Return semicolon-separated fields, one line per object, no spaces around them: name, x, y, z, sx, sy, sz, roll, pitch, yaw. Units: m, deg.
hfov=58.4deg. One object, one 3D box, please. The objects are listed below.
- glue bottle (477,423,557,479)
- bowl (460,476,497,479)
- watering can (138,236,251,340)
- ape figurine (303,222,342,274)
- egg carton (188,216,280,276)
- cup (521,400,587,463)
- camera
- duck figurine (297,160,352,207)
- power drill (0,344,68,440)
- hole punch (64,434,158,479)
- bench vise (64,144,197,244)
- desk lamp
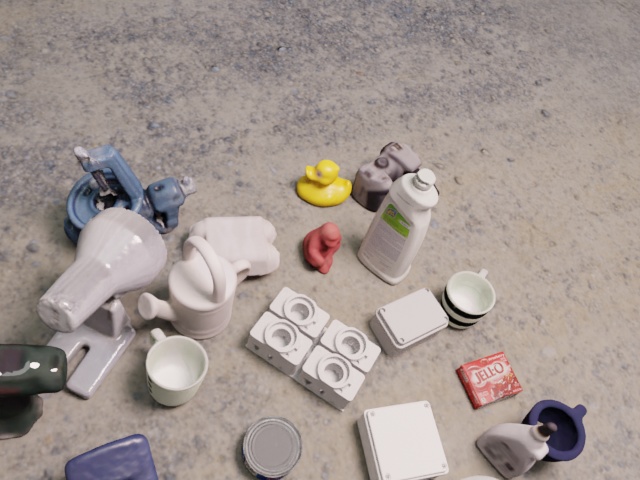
glue bottle;0.298;0.298;0.842;0.037;0.173;0.078;-30;69;-28
bowl;0.224;0.424;0.802;0.167;0.074;0.167;7;57;-10
watering can;-0.180;0.071;0.849;0.101;0.194;0.173;34;56;8
ape figurine;0.009;0.004;1.004;0.078;0.092;0.076;-28;68;-28
egg carton;-0.145;0.014;0.971;0.150;0.069;0.107;-3;59;-16
cup;0.360;0.302;0.904;0.118;0.095;0.091;-25;67;-27
camera;0.157;-0.112;1.112;0.136;0.101;0.143;44;58;15
duck figurine;0.013;-0.115;1.085;0.105;0.086;0.077;7;57;-10
power drill;-0.428;0.185;0.703;0.230;0.208;0.075;-4;59;-17
hole punch;-0.259;0.315;0.735;0.109;0.091;0.101;-16;63;-23
bench vise;-0.306;-0.089;0.903;0.208;0.219;0.121;-33;71;-29
desk lamp;-0.308;0.085;0.795;0.118;0.213;0.203;25;55;2
